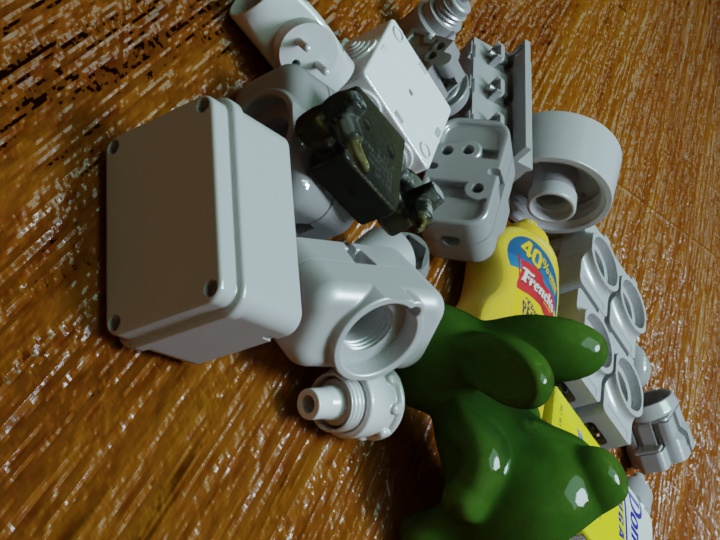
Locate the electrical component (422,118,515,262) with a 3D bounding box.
[{"bbox_3d":[0.079,-0.056,0.789,0.059,0.054,0.095,70,33,-54],"label":"electrical component"}]

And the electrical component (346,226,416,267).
[{"bbox_3d":[0.000,0.000,0.671,0.065,0.044,0.044,-22,91,-54],"label":"electrical component"}]

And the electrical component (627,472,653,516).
[{"bbox_3d":[0.236,0.195,0.929,0.035,0.035,0.061,64,29,-9],"label":"electrical component"}]

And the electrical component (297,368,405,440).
[{"bbox_3d":[-0.009,0.075,0.611,0.062,0.048,0.048,4,69,-49],"label":"electrical component"}]

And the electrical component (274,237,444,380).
[{"bbox_3d":[-0.004,0.022,0.600,0.095,0.053,0.059,5,29,-38],"label":"electrical component"}]

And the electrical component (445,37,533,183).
[{"bbox_3d":[0.102,-0.128,0.878,0.063,0.079,0.121,24,50,-22],"label":"electrical component"}]

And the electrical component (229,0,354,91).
[{"bbox_3d":[-0.037,-0.140,0.670,0.077,0.043,0.079,49,2,-31],"label":"electrical component"}]

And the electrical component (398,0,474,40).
[{"bbox_3d":[0.061,-0.195,0.847,0.040,0.078,0.040,24,49,-31],"label":"electrical component"}]

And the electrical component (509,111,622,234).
[{"bbox_3d":[0.165,-0.075,0.909,0.108,0.108,0.060,44,46,-36],"label":"electrical component"}]

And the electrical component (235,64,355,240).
[{"bbox_3d":[-0.041,-0.069,0.632,0.059,0.054,0.095,28,50,-48],"label":"electrical component"}]

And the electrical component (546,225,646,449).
[{"bbox_3d":[0.192,0.052,0.919,0.105,0.060,0.186,51,36,-28],"label":"electrical component"}]

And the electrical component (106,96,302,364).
[{"bbox_3d":[-0.078,-0.019,0.524,0.057,0.078,0.113,27,51,-52],"label":"electrical component"}]

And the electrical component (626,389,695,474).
[{"bbox_3d":[0.271,0.145,0.990,0.078,0.058,0.057,-27,98,-58],"label":"electrical component"}]

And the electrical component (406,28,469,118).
[{"bbox_3d":[0.055,-0.149,0.827,0.048,0.066,0.055,-50,137,-12],"label":"electrical component"}]

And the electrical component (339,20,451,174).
[{"bbox_3d":[0.017,-0.116,0.756,0.099,0.048,0.099,54,35,-24],"label":"electrical component"}]

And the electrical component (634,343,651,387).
[{"bbox_3d":[0.250,0.093,1.001,0.062,0.048,0.048,30,49,-55],"label":"electrical component"}]
